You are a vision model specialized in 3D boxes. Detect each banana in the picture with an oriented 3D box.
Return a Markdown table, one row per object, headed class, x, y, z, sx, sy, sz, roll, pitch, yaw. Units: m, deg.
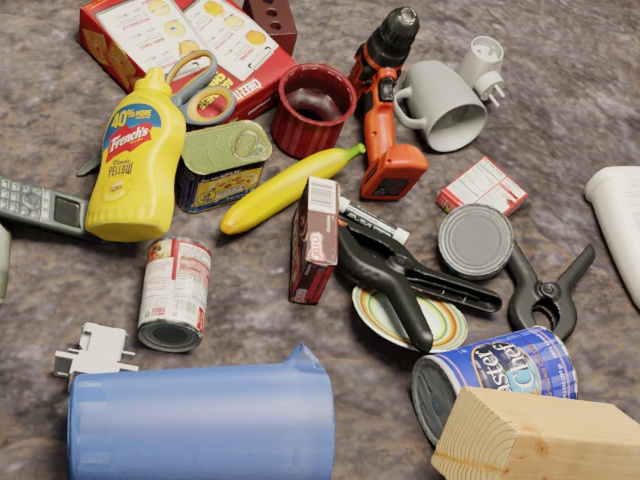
| class | x | y | z | sx | sy | sz | roll | pitch | yaw |
| --- | --- | --- | --- | --- | --- | --- | --- | --- | --- |
| banana | -0.040 | -0.059 | 1.210 | 0.197 | 0.070 | 0.037 | -34 | 87 | -22 |

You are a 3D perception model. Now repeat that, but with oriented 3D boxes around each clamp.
| class | x | y | z | sx | sy | sz | roll | pitch | yaw |
| --- | --- | --- | --- | --- | --- | --- | --- | --- | --- |
| clamp | 0.249 | 0.058 | 1.234 | 0.120 | 0.039 | 0.171 | 15 | 54 | 9 |
| clamp | 0.083 | 0.043 | 1.169 | 0.210 | 0.036 | 0.164 | 33 | 30 | 18 |

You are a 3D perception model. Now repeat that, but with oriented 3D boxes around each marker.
| class | x | y | z | sx | sy | sz | roll | pitch | yaw |
| --- | --- | --- | --- | --- | --- | --- | --- | --- | --- |
| marker | 0.047 | -0.029 | 1.244 | 0.121 | 0.020 | 0.020 | 29 | 55 | 4 |

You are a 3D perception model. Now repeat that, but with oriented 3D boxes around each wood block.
| class | x | y | z | sx | sy | sz | roll | pitch | yaw |
| --- | --- | --- | --- | --- | --- | --- | --- | --- | --- |
| wood block | 0.226 | 0.211 | 1.042 | 0.205 | 0.090 | 0.091 | 11 | 17 | -32 |

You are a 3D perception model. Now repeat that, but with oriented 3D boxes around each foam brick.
| class | x | y | z | sx | sy | sz | roll | pitch | yaw |
| --- | --- | --- | --- | --- | --- | --- | --- | --- | --- |
| foam brick | -0.066 | -0.270 | 1.349 | 0.053 | 0.051 | 0.078 | -6 | 60 | -19 |

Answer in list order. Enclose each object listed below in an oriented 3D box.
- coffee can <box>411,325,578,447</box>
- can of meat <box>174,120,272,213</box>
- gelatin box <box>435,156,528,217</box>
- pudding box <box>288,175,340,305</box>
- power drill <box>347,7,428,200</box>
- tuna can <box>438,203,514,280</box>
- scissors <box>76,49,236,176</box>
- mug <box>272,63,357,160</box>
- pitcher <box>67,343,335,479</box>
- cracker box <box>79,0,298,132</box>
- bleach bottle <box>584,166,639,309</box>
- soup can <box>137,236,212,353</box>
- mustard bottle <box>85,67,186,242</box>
| class | x | y | z | sx | sy | sz | roll | pitch | yaw |
| --- | --- | --- | --- | --- | --- | --- | --- | --- | --- |
| coffee can | 0.180 | 0.154 | 1.111 | 0.140 | 0.103 | 0.103 | -13 | 62 | -23 |
| can of meat | -0.112 | -0.080 | 1.192 | 0.102 | 0.084 | 0.057 | -16 | 63 | -24 |
| gelatin box | 0.197 | -0.051 | 1.294 | 0.073 | 0.030 | 0.089 | 44 | 58 | 15 |
| pudding box | -0.008 | 0.001 | 1.166 | 0.039 | 0.090 | 0.113 | 11 | 55 | -10 |
| power drill | 0.081 | -0.155 | 1.247 | 0.057 | 0.185 | 0.187 | 1 | 67 | -15 |
| tuna can | 0.180 | 0.002 | 1.231 | 0.086 | 0.033 | 0.086 | -2 | 76 | 9 |
| scissors | -0.174 | -0.122 | 1.185 | 0.096 | 0.016 | 0.202 | 39 | 88 | 14 |
| mug | -0.009 | -0.158 | 1.274 | 0.093 | 0.082 | 0.117 | 15 | 55 | -6 |
| pitcher | -0.112 | 0.190 | 1.001 | 0.242 | 0.145 | 0.149 | 1 | 45 | -11 |
| cracker box | -0.159 | -0.224 | 1.281 | 0.164 | 0.072 | 0.214 | -36 | 74 | -30 |
| bleach bottle | 0.399 | 0.032 | 1.278 | 0.102 | 0.068 | 0.251 | 0 | 60 | -15 |
| soup can | -0.150 | 0.056 | 1.103 | 0.068 | 0.069 | 0.102 | 9 | 56 | -10 |
| mustard bottle | -0.189 | -0.096 | 1.133 | 0.058 | 0.096 | 0.191 | 33 | 58 | -50 |
